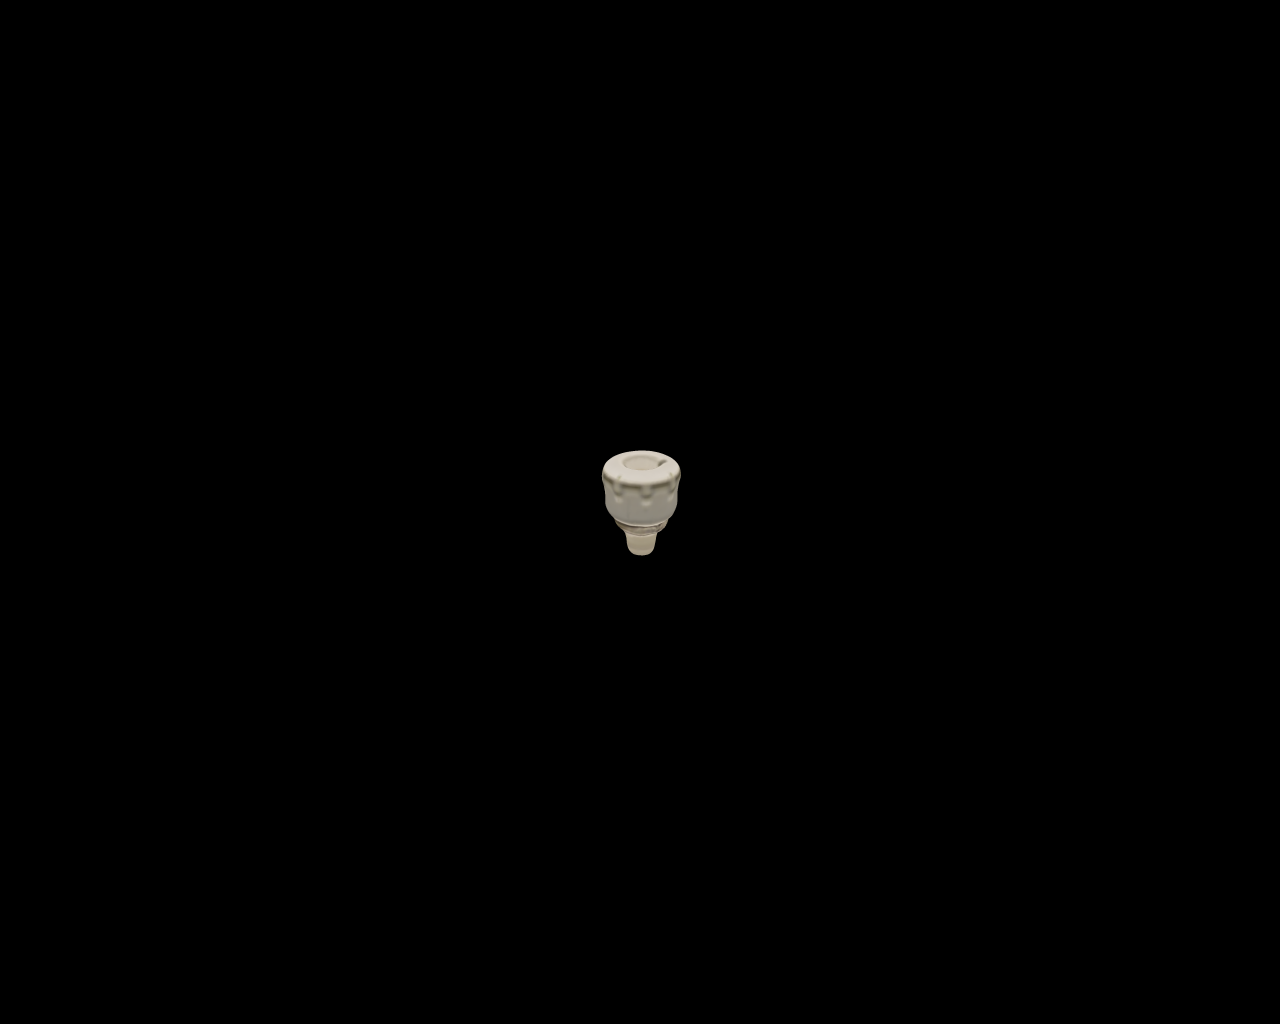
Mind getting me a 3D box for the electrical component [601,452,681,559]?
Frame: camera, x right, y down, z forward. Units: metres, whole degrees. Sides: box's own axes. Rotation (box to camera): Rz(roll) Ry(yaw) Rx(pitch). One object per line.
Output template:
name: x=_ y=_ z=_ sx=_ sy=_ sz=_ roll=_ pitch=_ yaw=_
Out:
electrical component: x=0.001 y=-0.003 z=0.650 sx=0.048 sy=0.062 sz=0.048 roll=0 pitch=25 yaw=0
